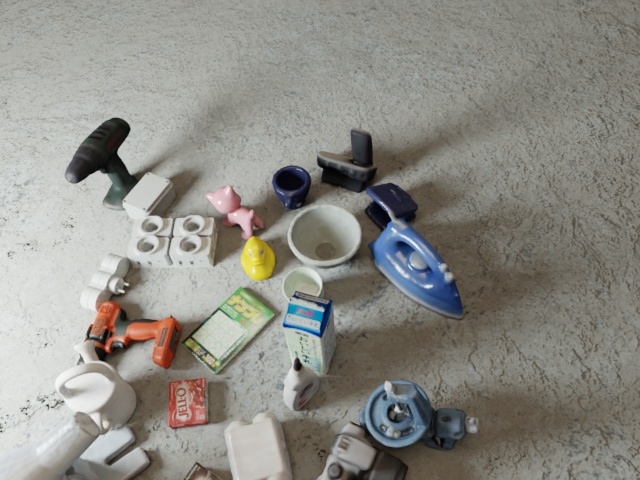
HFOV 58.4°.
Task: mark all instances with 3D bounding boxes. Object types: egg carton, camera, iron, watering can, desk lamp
[{"bbox_3d":[-0.111,0.393,1.041,0.107,0.069,0.150,-15,56,-8],"label":"egg carton"},{"bbox_3d":[0.076,0.409,1.003,0.136,0.101,0.143,21,59,16],"label":"camera"},{"bbox_3d":[0.220,0.048,1.219,0.119,0.141,0.257,-35,61,-19],"label":"iron"},{"bbox_3d":[-0.423,0.271,1.062,0.101,0.194,0.172,-38,62,-21],"label":"watering can"},{"bbox_3d":[-0.428,0.381,0.976,0.203,0.214,0.117,-36,61,-20],"label":"desk lamp"}]

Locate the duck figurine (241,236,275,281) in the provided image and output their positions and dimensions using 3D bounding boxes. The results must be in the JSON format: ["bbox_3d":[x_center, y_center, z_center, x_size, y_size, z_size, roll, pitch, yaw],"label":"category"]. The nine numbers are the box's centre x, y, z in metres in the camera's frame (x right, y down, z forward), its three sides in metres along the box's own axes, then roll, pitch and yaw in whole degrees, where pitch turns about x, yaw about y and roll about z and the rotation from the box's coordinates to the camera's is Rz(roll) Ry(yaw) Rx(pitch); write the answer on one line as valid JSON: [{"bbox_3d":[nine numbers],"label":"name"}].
[{"bbox_3d":[-0.142,0.028,1.282,0.077,0.086,0.104,-12,56,-5],"label":"duck figurine"}]

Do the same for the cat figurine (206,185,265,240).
[{"bbox_3d":[-0.198,-0.076,1.337,0.127,0.118,0.067,29,62,20],"label":"cat figurine"}]

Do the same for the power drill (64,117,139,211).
[{"bbox_3d":[-0.504,-0.168,1.358,0.075,0.208,0.229,9,56,9],"label":"power drill"}]

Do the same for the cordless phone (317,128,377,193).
[{"bbox_3d":[0.065,-0.214,1.378,0.147,0.185,0.094,16,58,13],"label":"cordless phone"}]

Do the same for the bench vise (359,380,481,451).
[{"bbox_3d":[0.174,0.292,1.006,0.207,0.220,0.121,-8,56,-3],"label":"bench vise"}]

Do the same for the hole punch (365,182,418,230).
[{"bbox_3d":[0.167,-0.089,1.346,0.101,0.091,0.108,-34,61,-19],"label":"hole punch"}]

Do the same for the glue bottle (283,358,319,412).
[{"bbox_3d":[-0.038,0.260,1.066,0.037,0.173,0.078,33,63,23],"label":"glue bottle"}]

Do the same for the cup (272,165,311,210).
[{"bbox_3d":[-0.065,-0.106,1.365,0.091,0.095,0.118,2,56,4],"label":"cup"}]

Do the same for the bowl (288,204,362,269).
[{"bbox_3d":[0.012,0.005,1.298,0.167,0.075,0.167,-1,56,2],"label":"bowl"}]
